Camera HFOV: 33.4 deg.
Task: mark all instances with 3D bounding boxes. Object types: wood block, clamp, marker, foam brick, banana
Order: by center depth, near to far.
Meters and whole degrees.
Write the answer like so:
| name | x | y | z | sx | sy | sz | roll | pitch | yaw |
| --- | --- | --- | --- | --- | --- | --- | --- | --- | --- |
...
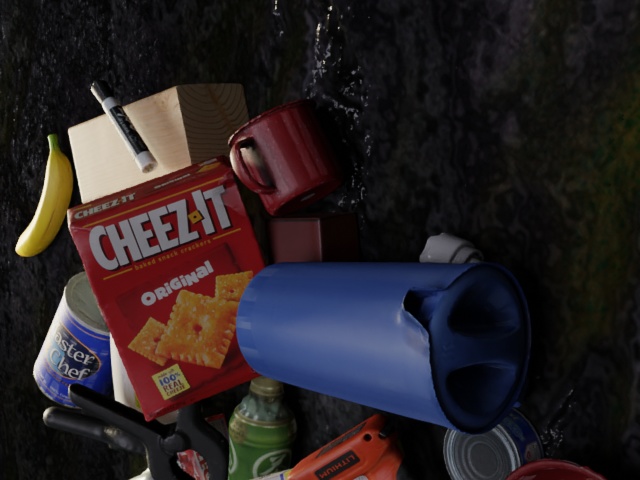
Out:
| name | x | y | z | sx | sy | sz | roll | pitch | yaw |
| --- | --- | --- | --- | --- | --- | --- | --- | --- | --- |
| foam brick | -0.007 | 0.001 | 1.027 | 0.078 | 0.052 | 0.051 | 0 | 98 | 47 |
| marker | -0.203 | -0.119 | 1.097 | 0.121 | 0.020 | 0.020 | 56 | 131 | 22 |
| clamp | -0.165 | 0.210 | 1.145 | 0.165 | 0.036 | 0.210 | -17 | 105 | 12 |
| wood block | -0.173 | -0.101 | 1.150 | 0.207 | 0.090 | 0.091 | -11 | 90 | 46 |
| clamp | -0.246 | 0.232 | 1.276 | 0.172 | 0.120 | 0.039 | 4 | 82 | 41 |
| banana | -0.355 | -0.039 | 1.388 | 0.198 | 0.037 | 0.070 | -63 | 37 | 31 |

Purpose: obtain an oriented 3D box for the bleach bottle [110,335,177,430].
| name | x | y | z | sx | sy | sz | roll | pitch | yaw |
| --- | --- | --- | --- | --- | --- | --- | --- | --- | --- |
| bleach bottle | -0.197 | 0.080 | 1.200 | 0.068 | 0.102 | 0.251 | 179 | 82 | -67 |

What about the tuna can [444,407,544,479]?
| name | x | y | z | sx | sy | sz | roll | pitch | yaw |
| --- | --- | --- | --- | --- | --- | --- | --- | --- | --- |
| tuna can | 0.148 | 0.185 | 0.917 | 0.086 | 0.033 | 0.086 | 11 | 105 | 45 |

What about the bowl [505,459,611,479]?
| name | x | y | z | sx | sy | sz | roll | pitch | yaw |
| --- | --- | --- | --- | --- | --- | --- | --- | --- | --- |
| bowl | 0.213 | 0.246 | 0.847 | 0.162 | 0.055 | 0.162 | 11 | 105 | 44 |

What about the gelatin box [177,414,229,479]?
| name | x | y | z | sx | sy | sz | roll | pitch | yaw |
| --- | --- | --- | --- | --- | --- | --- | --- | --- | --- |
| gelatin box | -0.128 | 0.249 | 1.211 | 0.073 | 0.030 | 0.089 | -26 | 79 | 44 |

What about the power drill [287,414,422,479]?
| name | x | y | z | sx | sy | sz | roll | pitch | yaw |
| --- | --- | --- | --- | --- | --- | --- | --- | --- | --- |
| power drill | 0.054 | 0.265 | 0.948 | 0.184 | 0.057 | 0.187 | -36 | 89 | 14 |

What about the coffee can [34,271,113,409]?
| name | x | y | z | sx | sy | sz | roll | pitch | yaw |
| --- | --- | --- | --- | --- | --- | --- | --- | --- | --- |
| coffee can | -0.277 | 0.121 | 1.288 | 0.103 | 0.102 | 0.140 | 50 | 129 | 27 |

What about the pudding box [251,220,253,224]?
| name | x | y | z | sx | sy | sz | roll | pitch | yaw |
| --- | --- | --- | --- | --- | --- | --- | --- | --- | --- |
| pudding box | -0.140 | -0.004 | 1.135 | 0.114 | 0.089 | 0.039 | 11 | 107 | 43 |

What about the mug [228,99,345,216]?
| name | x | y | z | sx | sy | sz | roll | pitch | yaw |
| --- | --- | --- | --- | --- | --- | --- | --- | --- | --- |
| mug | -0.035 | -0.073 | 1.000 | 0.093 | 0.117 | 0.081 | -33 | 79 | 38 |

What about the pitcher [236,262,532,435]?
| name | x | y | z | sx | sy | sz | roll | pitch | yaw |
| --- | --- | --- | --- | --- | --- | --- | --- | --- | --- |
| pitcher | 0.051 | 0.084 | 0.903 | 0.243 | 0.144 | 0.149 | 4 | 110 | 45 |

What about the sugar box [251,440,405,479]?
| name | x | y | z | sx | sy | sz | roll | pitch | yaw |
| --- | --- | --- | --- | --- | --- | --- | --- | --- | --- |
| sugar box | 0.004 | 0.258 | 1.020 | 0.176 | 0.048 | 0.093 | -18 | 83 | 21 |

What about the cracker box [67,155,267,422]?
| name | x | y | z | sx | sy | sz | roll | pitch | yaw |
| --- | --- | --- | --- | --- | --- | --- | --- | --- | --- |
| cracker box | -0.131 | 0.047 | 1.037 | 0.072 | 0.164 | 0.213 | -132 | 23 | -70 |
